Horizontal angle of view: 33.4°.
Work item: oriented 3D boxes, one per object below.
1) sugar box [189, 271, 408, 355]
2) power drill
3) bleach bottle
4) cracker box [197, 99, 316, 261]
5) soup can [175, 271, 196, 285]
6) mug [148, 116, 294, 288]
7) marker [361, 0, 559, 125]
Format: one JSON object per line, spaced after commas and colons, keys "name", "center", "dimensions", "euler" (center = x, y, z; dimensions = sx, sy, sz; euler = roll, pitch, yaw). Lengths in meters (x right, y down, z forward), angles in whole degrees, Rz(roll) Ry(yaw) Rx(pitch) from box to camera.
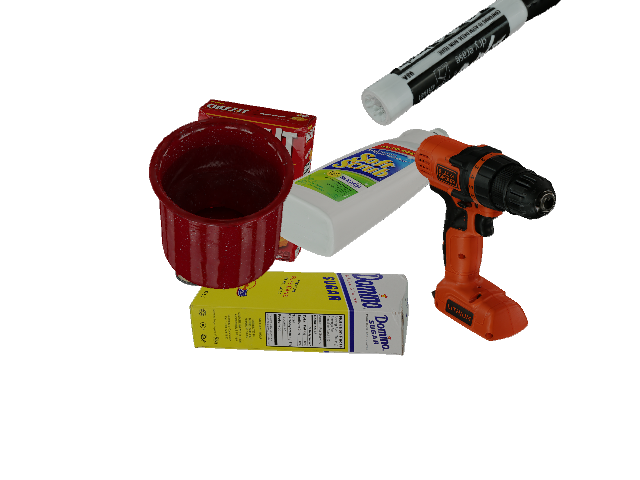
{"name": "sugar box", "center": [-0.015, 0.059, 0.905], "dimensions": [0.176, 0.048, 0.093], "euler": [-2, 18, 7]}
{"name": "power drill", "center": [0.163, 0.000, 1.046], "dimensions": [0.057, 0.188, 0.185], "euler": [-16, 26, -24]}
{"name": "bleach bottle", "center": [0.059, -0.073, 1.240], "dimensions": [0.103, 0.068, 0.250], "euler": [26, 44, 33]}
{"name": "cracker box", "center": [-0.102, -0.085, 1.564], "dimensions": [0.164, 0.214, 0.072], "euler": [10, 21, 7]}
{"name": "soup can", "center": [-0.148, -0.005, 1.312], "dimensions": [0.068, 0.102, 0.068], "euler": [-1, 26, 0]}
{"name": "mug", "center": [-0.068, -0.031, 0.721], "dimensions": [0.093, 0.117, 0.081], "euler": [-5, -37, -10]}
{"name": "marker", "center": [0.069, -0.092, 0.495], "dimensions": [0.121, 0.020, 0.020], "euler": [-37, 16, -22]}
